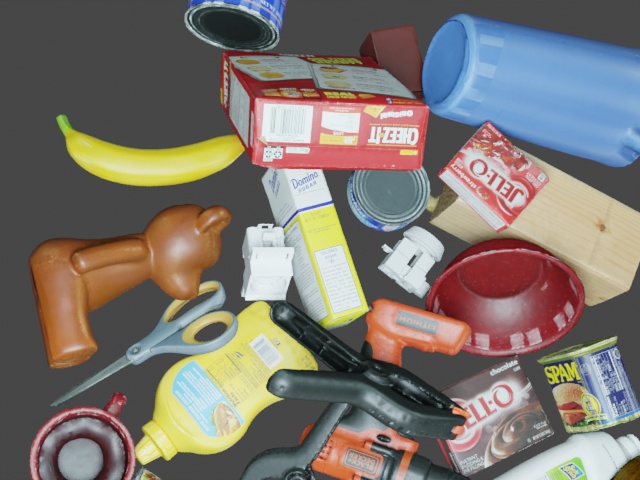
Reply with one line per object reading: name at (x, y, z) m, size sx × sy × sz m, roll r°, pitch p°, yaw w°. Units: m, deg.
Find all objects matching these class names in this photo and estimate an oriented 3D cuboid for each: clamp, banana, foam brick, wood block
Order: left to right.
banana at (-0.173, -0.088, 1.093) m, size 0.197 × 0.037 × 0.069 m, roll 6°, pitch 76°, yaw -12°
clamp at (-0.016, 0.218, 1.015) m, size 0.171 × 0.039 × 0.120 m, roll -17°, pitch 80°, yaw 11°
clamp at (0.039, 0.127, 0.990) m, size 0.209 × 0.164 × 0.036 m, roll 23°, pitch 109°, yaw -16°
foam brick at (0.081, -0.188, 1.171) m, size 0.053 × 0.051 × 0.078 m, roll -9°, pitch 78°, yaw -14°
wood block at (0.236, -0.020, 1.147) m, size 0.206 × 0.090 × 0.090 m, roll 27°, pitch 71°, yaw -5°

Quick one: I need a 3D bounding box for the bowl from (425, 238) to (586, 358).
bowl at (0.189, 0.050, 1.104) m, size 0.162 × 0.162 × 0.055 m, roll 13°, pitch 42°, yaw -10°

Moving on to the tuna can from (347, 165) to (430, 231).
tuna can at (0.072, -0.053, 1.145) m, size 0.086 × 0.034 × 0.086 m, roll 3°, pitch 76°, yaw -13°

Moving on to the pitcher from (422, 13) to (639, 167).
pitcher at (0.234, -0.169, 1.145) m, size 0.242 × 0.149 × 0.145 m, roll 10°, pitch 83°, yaw -22°

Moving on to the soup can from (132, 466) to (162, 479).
soup can at (-0.141, 0.267, 0.997) m, size 0.102 × 0.069 × 0.068 m, roll 32°, pitch 71°, yaw -5°

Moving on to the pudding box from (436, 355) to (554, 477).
pudding box at (0.172, 0.183, 1.107) m, size 0.113 × 0.039 × 0.090 m, roll -22°, pitch 83°, yaw -17°

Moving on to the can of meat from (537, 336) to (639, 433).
can of meat at (0.280, 0.151, 1.109) m, size 0.057 × 0.102 × 0.084 m, roll -17°, pitch 83°, yaw -18°

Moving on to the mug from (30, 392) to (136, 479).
mug at (-0.214, 0.194, 0.990) m, size 0.093 × 0.082 × 0.117 m, roll 28°, pitch 72°, yaw -6°

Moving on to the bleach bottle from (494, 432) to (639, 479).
bleach bottle at (0.231, 0.274, 1.088) m, size 0.250 × 0.068 × 0.102 m, roll -24°, pitch 86°, yaw -20°

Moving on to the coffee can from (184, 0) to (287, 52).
coffee can at (-0.079, -0.285, 1.130) m, size 0.102 × 0.103 × 0.140 m, roll 14°, pitch 74°, yaw -10°

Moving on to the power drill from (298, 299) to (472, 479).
power drill at (0.088, 0.164, 1.055) m, size 0.184 × 0.057 × 0.187 m, roll 17°, pitch 77°, yaw 9°

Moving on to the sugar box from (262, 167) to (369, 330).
sugar box at (-0.007, 0.001, 1.081) m, size 0.048 × 0.093 × 0.176 m, roll -13°, pitch 80°, yaw -17°

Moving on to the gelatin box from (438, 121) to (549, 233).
gelatin box at (0.176, -0.063, 1.078) m, size 0.089 × 0.030 × 0.073 m, roll 43°, pitch 70°, yaw 0°

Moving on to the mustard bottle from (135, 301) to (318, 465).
mustard bottle at (-0.101, 0.151, 1.039) m, size 0.191 × 0.058 × 0.096 m, roll -38°, pitch 82°, yaw -19°

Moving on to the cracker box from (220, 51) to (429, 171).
cracker box at (-0.004, -0.131, 1.056) m, size 0.164 × 0.214 × 0.072 m, roll 0°, pitch 111°, yaw -14°

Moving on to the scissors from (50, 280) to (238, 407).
scissors at (-0.160, 0.114, 1.032) m, size 0.201 × 0.016 × 0.096 m, roll -42°, pitch 44°, yaw -20°
